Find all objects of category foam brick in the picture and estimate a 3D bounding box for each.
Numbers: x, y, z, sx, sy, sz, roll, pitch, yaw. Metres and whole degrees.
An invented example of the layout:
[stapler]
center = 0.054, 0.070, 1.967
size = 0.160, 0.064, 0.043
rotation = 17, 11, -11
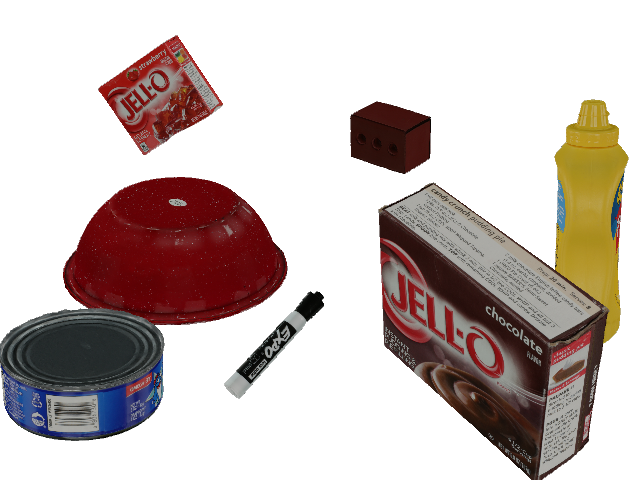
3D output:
[foam brick]
center = 0.078, -0.115, 1.187
size = 0.078, 0.053, 0.051
rotation = 21, 37, 35

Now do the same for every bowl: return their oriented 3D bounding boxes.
[bowl]
center = -0.103, -0.003, 0.763
size = 0.162, 0.055, 0.162
rotation = 1, 27, -1

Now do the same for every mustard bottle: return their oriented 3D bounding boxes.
[mustard bottle]
center = 0.219, -0.019, 0.872
size = 0.058, 0.192, 0.096
rotation = 3, 18, 16

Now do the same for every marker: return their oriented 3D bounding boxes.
[marker]
center = -0.039, 0.091, 0.956
size = 0.121, 0.020, 0.020
rotation = -47, 19, -18

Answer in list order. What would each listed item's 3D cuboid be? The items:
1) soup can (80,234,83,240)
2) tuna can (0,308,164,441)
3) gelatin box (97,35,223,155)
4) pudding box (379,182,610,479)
[soup can]
center = -0.214, 0.042, 1.127
size = 0.068, 0.102, 0.068
rotation = -2, 24, 1
[tuna can]
center = -0.126, 0.070, 0.569
size = 0.086, 0.034, 0.086
rotation = 2, 23, -1
[gelatin box]
center = -0.142, -0.127, 0.942
size = 0.089, 0.073, 0.030
rotation = -26, 14, 31
[pudding box]
center = 0.073, 0.039, 0.482
size = 0.039, 0.090, 0.114
rotation = -30, 46, -24
